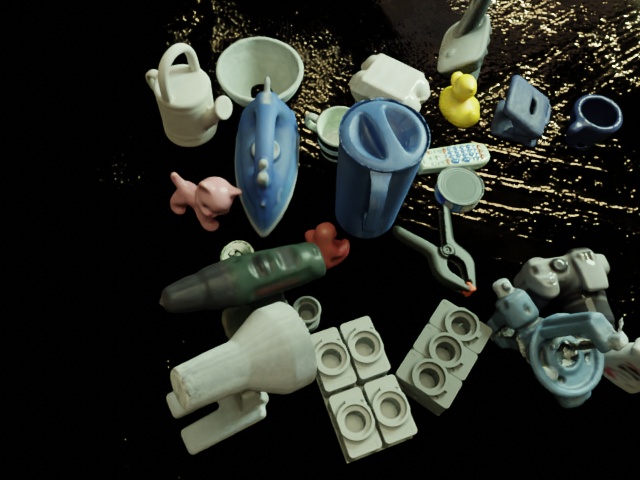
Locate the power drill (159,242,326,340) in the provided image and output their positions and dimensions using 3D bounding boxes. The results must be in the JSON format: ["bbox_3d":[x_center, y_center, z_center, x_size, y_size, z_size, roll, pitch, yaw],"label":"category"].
[{"bbox_3d":[-0.104,0.084,0.833,0.230,0.208,0.075,-22,66,-14],"label":"power drill"}]

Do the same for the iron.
[{"bbox_3d":[-0.094,-0.148,0.994,0.118,0.141,0.258,1,62,-3],"label":"iron"}]

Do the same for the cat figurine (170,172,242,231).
[{"bbox_3d":[-0.195,-0.077,0.962,0.127,0.118,0.067,26,64,10],"label":"cat figurine"}]

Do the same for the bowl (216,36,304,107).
[{"bbox_3d":[-0.115,-0.310,1.114,0.167,0.075,0.167,2,62,-3],"label":"bowl"}]

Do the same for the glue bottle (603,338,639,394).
[{"bbox_3d":[0.479,0.176,0.844,0.078,0.173,0.037,34,65,14],"label":"glue bottle"}]

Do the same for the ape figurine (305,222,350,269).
[{"bbox_3d":[0.009,0.003,0.949,0.077,0.092,0.076,34,65,13],"label":"ape figurine"}]

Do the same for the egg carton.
[{"bbox_3d":[0.138,-0.300,1.129,0.150,0.069,0.107,28,64,11],"label":"egg carton"}]

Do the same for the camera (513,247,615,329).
[{"bbox_3d":[0.410,0.091,0.925,0.143,0.101,0.136,-7,63,-7],"label":"camera"}]

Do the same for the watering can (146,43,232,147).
[{"bbox_3d":[-0.234,-0.261,1.013,0.173,0.194,0.101,10,62,2],"label":"watering can"}]

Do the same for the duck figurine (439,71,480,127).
[{"bbox_3d":[0.280,-0.280,1.119,0.077,0.086,0.104,-15,64,-11],"label":"duck figurine"}]

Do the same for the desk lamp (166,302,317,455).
[{"bbox_3d":[-0.112,0.190,0.774,0.203,0.213,0.117,-26,67,-16],"label":"desk lamp"}]

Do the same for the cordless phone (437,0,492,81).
[{"bbox_3d":[0.301,-0.423,1.139,0.094,0.185,0.147,12,62,3],"label":"cordless phone"}]

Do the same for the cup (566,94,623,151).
[{"bbox_3d":[0.502,-0.209,1.092,0.118,0.095,0.091,-31,68,-18],"label":"cup"}]

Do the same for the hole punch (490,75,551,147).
[{"bbox_3d":[0.396,-0.252,1.109,0.101,0.091,0.109,19,63,6],"label":"hole punch"}]

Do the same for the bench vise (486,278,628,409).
[{"bbox_3d":[0.330,0.140,0.827,0.207,0.220,0.122,34,65,14],"label":"bench vise"}]
